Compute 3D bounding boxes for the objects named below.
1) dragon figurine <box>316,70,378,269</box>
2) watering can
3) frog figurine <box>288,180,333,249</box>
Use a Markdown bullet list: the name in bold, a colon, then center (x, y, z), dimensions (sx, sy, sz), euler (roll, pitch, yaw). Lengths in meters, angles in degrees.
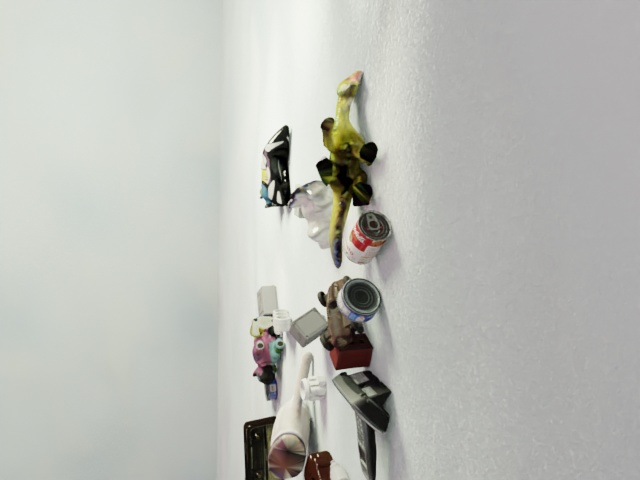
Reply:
- **dragon figurine**: center (0.048, -0.166, 1.145), dimensions (0.246, 0.122, 0.404), euler (-92, 9, -71)
- **watering can**: center (-0.074, 0.507, 1.444), dimensions (0.228, 0.104, 0.342), euler (-80, 1, -68)
- **frog figurine**: center (0.004, -0.064, 1.273), dimensions (0.160, 0.124, 0.135), euler (49, 142, 5)
